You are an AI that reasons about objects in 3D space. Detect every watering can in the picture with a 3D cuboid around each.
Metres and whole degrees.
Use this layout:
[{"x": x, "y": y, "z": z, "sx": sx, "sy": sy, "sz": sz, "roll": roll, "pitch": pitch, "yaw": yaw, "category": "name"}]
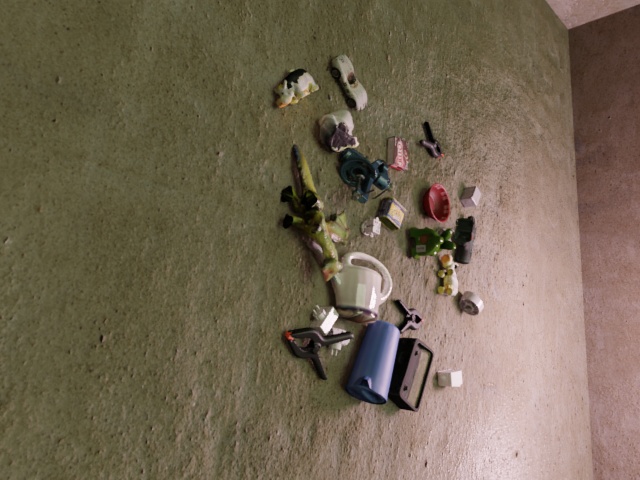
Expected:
[{"x": 0.089, "y": 0.138, "z": 1.615, "sx": 0.345, "sy": 0.103, "sz": 0.228, "roll": 19, "pitch": 67, "yaw": -30, "category": "watering can"}]

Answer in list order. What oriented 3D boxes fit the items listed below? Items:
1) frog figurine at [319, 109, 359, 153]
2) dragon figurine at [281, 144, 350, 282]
[{"x": 0.053, "y": -0.366, "z": 1.683, "sx": 0.136, "sy": 0.121, "sz": 0.163, "roll": 25, "pitch": 30, "yaw": -32, "category": "frog figurine"}, {"x": 0.005, "y": -0.079, "z": 1.560, "sx": 0.240, "sy": 0.121, "sz": 0.419, "roll": 31, "pitch": 48, "yaw": -48, "category": "dragon figurine"}]
